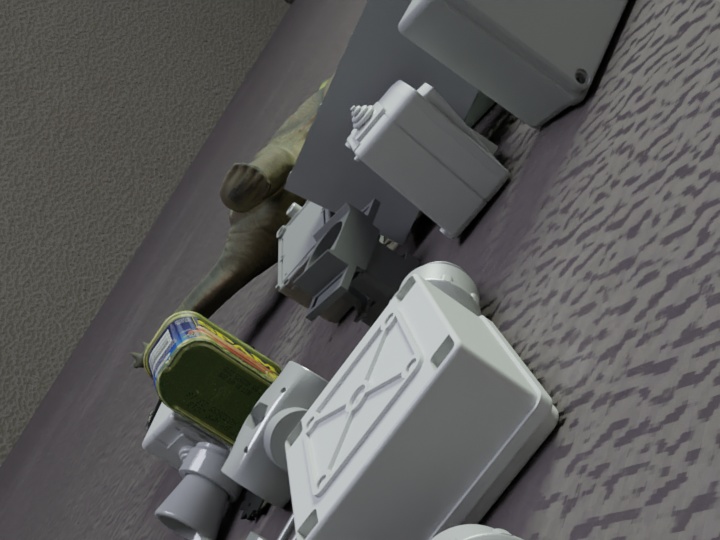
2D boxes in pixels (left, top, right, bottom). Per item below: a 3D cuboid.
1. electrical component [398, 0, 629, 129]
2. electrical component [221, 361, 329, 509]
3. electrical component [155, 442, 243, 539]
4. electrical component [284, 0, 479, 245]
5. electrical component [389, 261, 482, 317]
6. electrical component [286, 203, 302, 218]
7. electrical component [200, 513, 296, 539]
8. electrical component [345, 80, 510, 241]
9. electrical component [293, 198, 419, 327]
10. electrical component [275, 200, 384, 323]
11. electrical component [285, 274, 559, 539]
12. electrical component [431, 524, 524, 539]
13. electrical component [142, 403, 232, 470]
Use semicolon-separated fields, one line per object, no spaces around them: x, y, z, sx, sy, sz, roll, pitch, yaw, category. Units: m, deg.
0.095;-0.159;0.634;0.108;0.109;0.056;-62;13;-26;electrical component
-0.039;0.097;0.624;0.077;0.043;0.079;-58;14;-10;electrical component
-0.105;0.149;0.719;0.045;0.045;0.055;-31;27;58;electrical component
0.023;-0.107;0.719;0.061;0.089;0.150;-68;3;-72;electrical component
0.040;0.016;0.552;0.048;0.048;0.062;-49;9;25;electrical component
-0.030;-0.031;0.847;0.035;0.061;0.035;-50;15;19;electrical component
-0.046;0.150;0.514;0.073;0.052;0.138;-59;15;-13;electrical component
0.038;-0.075;0.655;0.061;0.096;0.061;-49;15;8;electrical component
0.000;0.000;0.676;0.042;0.064;0.081;-40;21;44;electrical component
-0.019;-0.009;0.775;0.061;0.061;0.096;-48;23;23;electrical component
0.021;0.069;0.467;0.108;0.056;0.108;-53;15;8;electrical component
0.037;0.107;0.361;0.048;0.048;0.062;-57;8;-6;electrical component
-0.119;0.114;0.809;0.061;0.062;0.096;-43;19;40;electrical component
